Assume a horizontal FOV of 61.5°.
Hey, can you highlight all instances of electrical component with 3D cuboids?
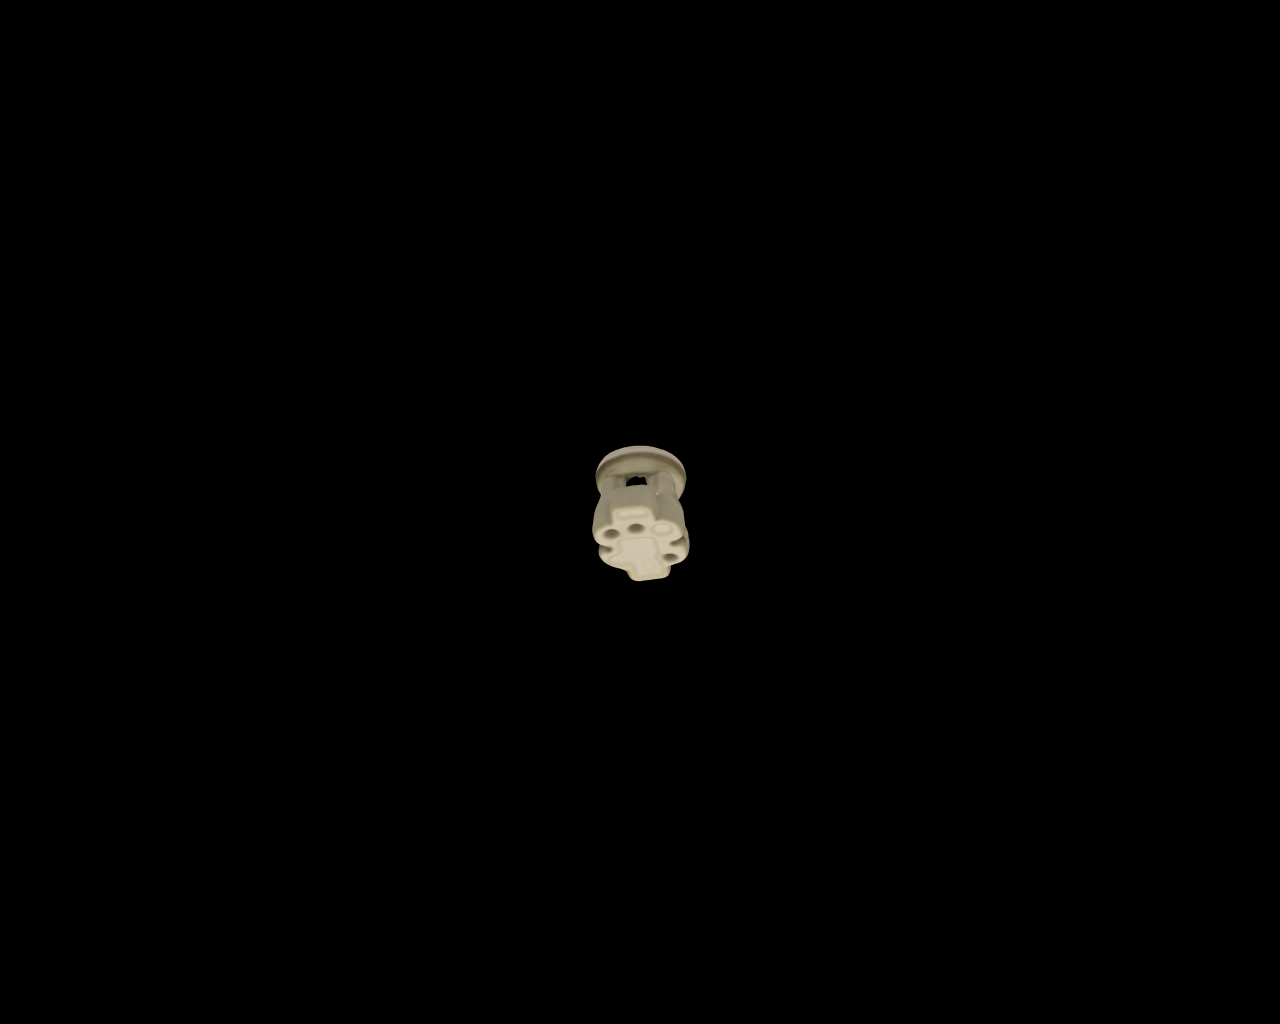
[{"bbox_3d":[0.001,-0.003,0.650,0.058,0.057,0.078,-6,-36,8],"label":"electrical component"}]
